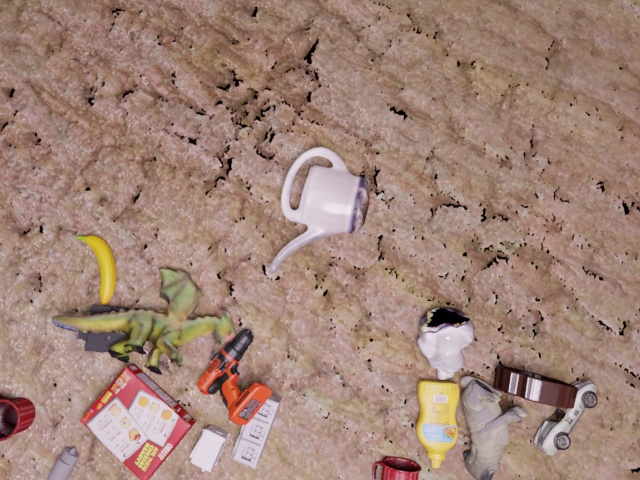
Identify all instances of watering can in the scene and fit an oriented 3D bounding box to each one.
[{"bbox_3d":[0.004,-0.066,1.303,0.224,0.103,0.351,13,78,3],"label":"watering can"}]

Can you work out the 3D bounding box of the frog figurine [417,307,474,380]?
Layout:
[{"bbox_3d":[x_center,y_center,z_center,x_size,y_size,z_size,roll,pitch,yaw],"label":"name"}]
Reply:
[{"bbox_3d":[0.307,0.249,1.248,0.138,0.124,0.156,-19,115,-10],"label":"frog figurine"}]

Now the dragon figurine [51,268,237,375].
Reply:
[{"bbox_3d":[-0.400,0.177,1.256,0.410,0.119,0.248,24,54,-4],"label":"dragon figurine"}]
